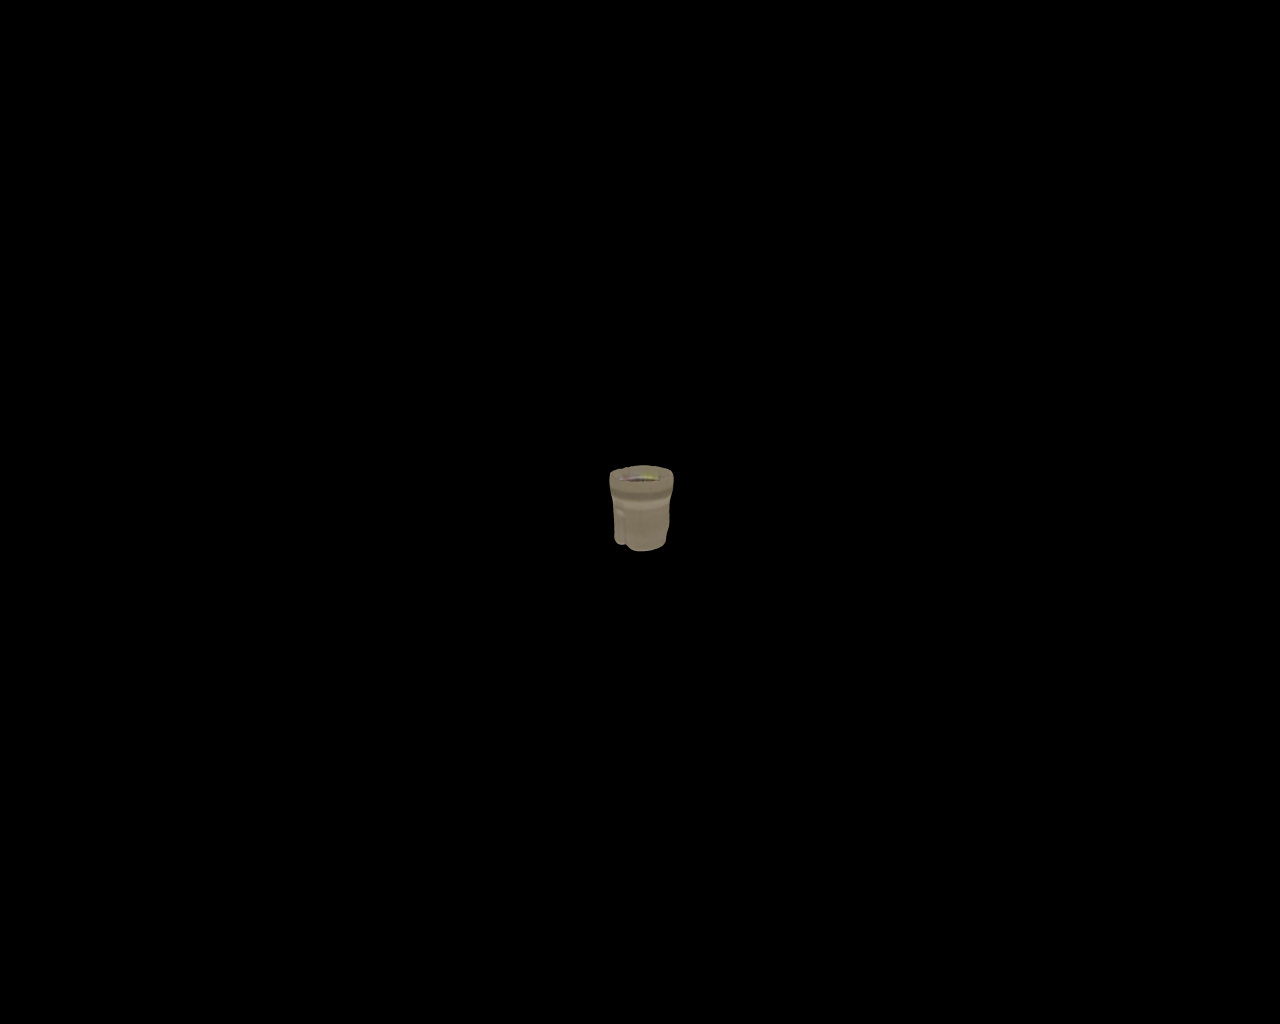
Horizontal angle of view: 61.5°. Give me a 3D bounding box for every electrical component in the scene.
[{"bbox_3d":[0.001,-0.003,0.650,0.040,0.046,0.040,0,17,0],"label":"electrical component"}]
